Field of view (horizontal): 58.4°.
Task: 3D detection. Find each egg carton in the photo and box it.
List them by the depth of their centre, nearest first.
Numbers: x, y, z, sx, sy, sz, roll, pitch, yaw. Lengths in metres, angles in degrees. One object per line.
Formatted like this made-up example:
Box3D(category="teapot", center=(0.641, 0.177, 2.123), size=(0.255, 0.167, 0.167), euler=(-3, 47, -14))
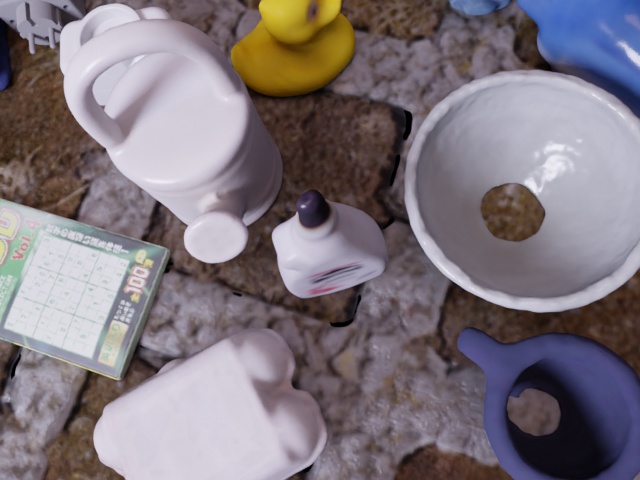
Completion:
Box3D(category="egg carton", center=(-0.076, 0.131, 0.394), size=(0.150, 0.069, 0.107), euler=(-30, 74, -1))

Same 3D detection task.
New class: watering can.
Box3D(category="watering can", center=(-0.086, -0.070, 0.380), size=(0.101, 0.194, 0.172), euler=(-43, 75, -4))

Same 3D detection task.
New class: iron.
Box3D(category="iron", center=(0.267, -0.139, 0.381), size=(0.119, 0.141, 0.258), euler=(-45, 75, -5))

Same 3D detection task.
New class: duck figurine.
Box3D(category="duck figurine", center=(-0.025, -0.166, 0.453), size=(0.104, 0.086, 0.077), euler=(-20, 74, 2))

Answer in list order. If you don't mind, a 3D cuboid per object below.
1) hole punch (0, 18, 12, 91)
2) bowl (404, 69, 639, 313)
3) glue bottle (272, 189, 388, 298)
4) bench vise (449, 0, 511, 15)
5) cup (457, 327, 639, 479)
Box3D(category="hole punch", center=(-0.336, -0.181, 0.493), size=(0.101, 0.091, 0.108), euler=(-16, 75, 3))
Box3D(category="bowl", center=(0.142, -0.029, 0.403), size=(0.167, 0.075, 0.167), euler=(-2, 76, 7))
Box3D(category="glue bottle", center=(0.003, 0.001, 0.362), size=(0.078, 0.173, 0.037), euler=(-22, 74, 2))
Box3D(category="bench vise", center=(0.115, -0.303, 0.400), size=(0.121, 0.220, 0.207), euler=(-14, 75, 4))
Box3D(category="cup", center=(0.133, 0.100, 0.362), size=(0.117, 0.095, 0.092), euler=(37, 83, 14))
